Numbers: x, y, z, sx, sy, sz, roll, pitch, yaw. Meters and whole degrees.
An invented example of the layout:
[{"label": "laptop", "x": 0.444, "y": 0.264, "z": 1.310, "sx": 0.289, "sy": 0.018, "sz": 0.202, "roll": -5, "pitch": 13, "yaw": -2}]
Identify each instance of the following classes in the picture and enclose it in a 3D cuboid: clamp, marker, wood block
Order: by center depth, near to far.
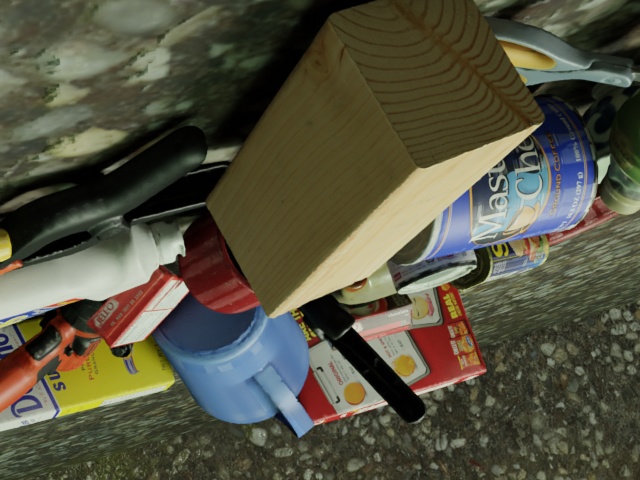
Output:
[{"label": "wood block", "x": 0.020, "y": -0.043, "z": 0.607, "sx": 0.090, "sy": 0.091, "sz": 0.206, "roll": -22, "pitch": 166, "yaw": -31}, {"label": "clamp", "x": -0.130, "y": -0.021, "z": 0.685, "sx": 0.171, "sy": 0.039, "sz": 0.120, "roll": -21, "pitch": 164, "yaw": 13}, {"label": "marker", "x": -0.160, "y": 0.067, "z": 0.926, "sx": 0.020, "sy": 0.020, "sz": 0.121, "roll": -21, "pitch": -160, "yaw": 14}, {"label": "clamp", "x": 0.013, "y": 0.080, "z": 0.987, "sx": 0.036, "sy": 0.210, "sz": 0.164, "roll": -42, "pitch": 125, "yaw": -5}]

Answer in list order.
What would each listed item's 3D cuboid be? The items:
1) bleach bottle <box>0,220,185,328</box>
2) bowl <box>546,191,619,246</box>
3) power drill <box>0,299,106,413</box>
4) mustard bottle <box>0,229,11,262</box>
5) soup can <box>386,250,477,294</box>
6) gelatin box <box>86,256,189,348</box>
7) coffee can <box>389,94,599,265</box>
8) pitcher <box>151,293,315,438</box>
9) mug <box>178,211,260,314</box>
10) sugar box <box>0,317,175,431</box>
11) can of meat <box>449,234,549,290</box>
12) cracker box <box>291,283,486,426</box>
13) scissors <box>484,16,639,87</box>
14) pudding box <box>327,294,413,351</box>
[{"label": "bleach bottle", "x": -0.215, "y": 0.030, "z": 0.730, "sx": 0.250, "sy": 0.068, "sz": 0.103, "roll": -16, "pitch": 174, "yaw": -16}, {"label": "bowl", "x": 0.245, "y": -0.044, "z": 1.035, "sx": 0.162, "sy": 0.055, "sz": 0.162, "roll": -22, "pitch": 166, "yaw": -6}, {"label": "power drill", "x": -0.240, "y": 0.098, "z": 0.864, "sx": 0.187, "sy": 0.057, "sz": 0.185, "roll": -38, "pitch": 173, "yaw": -37}, {"label": "mustard bottle", "x": -0.273, "y": 0.018, "z": 0.605, "sx": 0.191, "sy": 0.058, "sz": 0.096, "roll": -11, "pitch": 164, "yaw": -27}, {"label": "soup can", "x": 0.075, "y": -0.016, "z": 0.833, "sx": 0.068, "sy": 0.102, "sz": 0.068, "roll": -17, "pitch": 168, "yaw": -4}, {"label": "gelatin box", "x": -0.137, "y": 0.046, "z": 0.836, "sx": 0.073, "sy": 0.030, "sz": 0.089, "roll": -48, "pitch": 172, "yaw": 4}, {"label": "coffee can", "x": 0.108, "y": -0.045, "z": 0.752, "sx": 0.140, "sy": 0.103, "sz": 0.103, "roll": -11, "pitch": 166, "yaw": -27}, {"label": "pitcher", "x": -0.078, "y": 0.096, "z": 0.998, "sx": 0.149, "sy": 0.145, "sz": 0.243, "roll": 5, "pitch": 162, "yaw": 6}, {"label": "mug", "x": -0.047, "y": 0.003, "z": 0.806, "sx": 0.117, "sy": 0.093, "sz": 0.082, "roll": -37, "pitch": -173, "yaw": -36}, {"label": "sugar box", "x": -0.235, "y": 0.115, "z": 1.008, "sx": 0.175, "sy": 0.093, "sz": 0.048, "roll": -12, "pitch": 166, "yaw": -27}, {"label": "can of meat", "x": 0.149, "y": -0.013, "z": 0.955, "sx": 0.083, "sy": 0.102, "sz": 0.058, "roll": -10, "pitch": 167, "yaw": -38}, {"label": "cracker box", "x": 0.055, "y": 0.103, "z": 1.188, "sx": 0.213, "sy": 0.164, "sz": 0.072, "roll": -15, "pitch": 165, "yaw": -14}, {"label": "scissors", "x": 0.156, "y": -0.096, "z": 0.624, "sx": 0.201, "sy": 0.016, "sz": 0.096, "roll": 12, "pitch": 173, "yaw": -15}, {"label": "pudding box", "x": 0.035, "y": 0.059, "z": 1.105, "sx": 0.090, "sy": 0.114, "sz": 0.039, "roll": -14, "pitch": 124, "yaw": -14}]
